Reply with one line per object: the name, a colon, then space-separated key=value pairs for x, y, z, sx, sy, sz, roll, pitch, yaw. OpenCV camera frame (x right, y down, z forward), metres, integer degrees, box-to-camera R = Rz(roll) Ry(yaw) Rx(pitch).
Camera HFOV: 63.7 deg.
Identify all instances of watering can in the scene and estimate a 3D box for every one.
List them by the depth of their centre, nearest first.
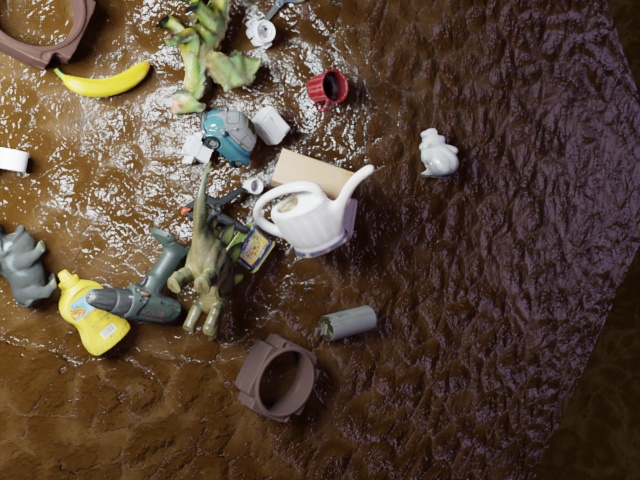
watering can: x=0.004 y=-0.065 z=1.285 sx=0.220 sy=0.346 sz=0.106 roll=58 pitch=28 yaw=-37

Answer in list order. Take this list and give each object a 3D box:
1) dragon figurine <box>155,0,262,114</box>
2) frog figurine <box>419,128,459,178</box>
dragon figurine: x=-0.237 y=-0.473 z=1.224 sx=0.414 sy=0.123 sz=0.239 roll=-55 pitch=131 yaw=-11
frog figurine: x=0.394 y=-0.289 z=1.701 sx=0.138 sy=0.124 sz=0.157 roll=-11 pitch=114 yaw=-16
